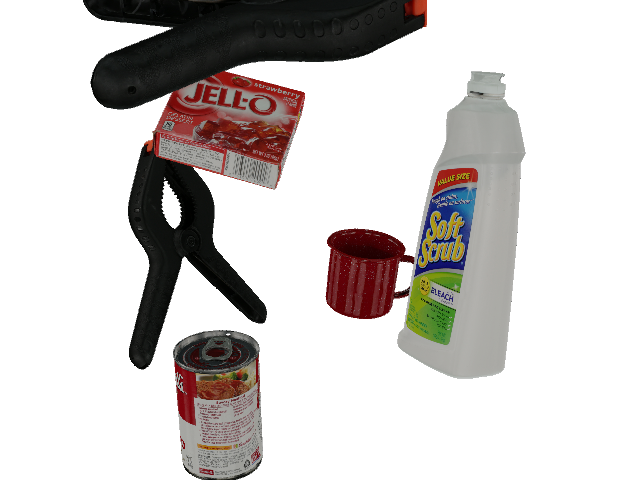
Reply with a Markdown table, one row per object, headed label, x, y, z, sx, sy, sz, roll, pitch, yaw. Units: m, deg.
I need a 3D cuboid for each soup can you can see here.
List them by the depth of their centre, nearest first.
| label | x | y | z | sx | sy | sz | roll | pitch | yaw |
| --- | --- | --- | --- | --- | --- | --- | --- | --- | --- |
| soup can | -0.080 | 0.132 | 0.853 | 0.068 | 0.102 | 0.068 | -1 | 22 | 0 |

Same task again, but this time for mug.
| label | x | y | z | sx | sy | sz | roll | pitch | yaw |
| --- | --- | --- | --- | --- | --- | --- | --- | --- | --- |
| mug | 0.062 | 0.041 | 1.275 | 0.117 | 0.081 | 0.093 | 3 | 23 | -9 |

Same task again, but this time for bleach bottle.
| label | x | y | z | sx | sy | sz | roll | pitch | yaw |
| --- | --- | --- | --- | --- | --- | --- | --- | --- | --- |
| bleach bottle | 0.123 | -0.017 | 0.903 | 0.068 | 0.251 | 0.103 | -4 | 16 | -30 |

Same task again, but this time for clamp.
| label | x | y | z | sx | sy | sz | roll | pitch | yaw |
| --- | --- | --- | --- | --- | --- | --- | --- | --- | --- |
| clamp | -0.031 | -0.100 | 0.496 | 0.171 | 0.039 | 0.120 | -6 | 41 | -1 |
| clamp | -0.126 | 0.006 | 1.020 | 0.036 | 0.210 | 0.164 | -8 | 0 | 44 |

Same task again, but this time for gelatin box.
| label | x | y | z | sx | sy | sz | roll | pitch | yaw |
| --- | --- | --- | --- | --- | --- | --- | --- | --- | --- |
| gelatin box | -0.062 | -0.081 | 0.733 | 0.089 | 0.073 | 0.030 | 16 | -39 | 1 |
